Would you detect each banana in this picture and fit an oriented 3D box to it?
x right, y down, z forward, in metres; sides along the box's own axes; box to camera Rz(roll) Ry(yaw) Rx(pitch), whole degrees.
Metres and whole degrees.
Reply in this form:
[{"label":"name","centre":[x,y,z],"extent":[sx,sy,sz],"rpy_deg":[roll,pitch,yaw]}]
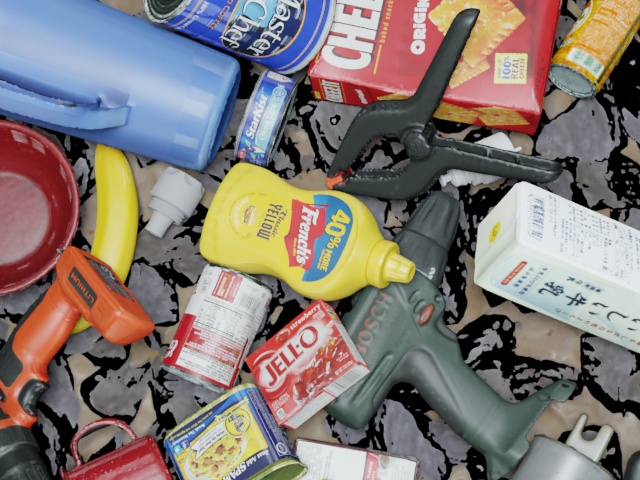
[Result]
[{"label":"banana","centre":[-0.202,0.004,0.970],"extent":[0.069,0.037,0.198],"rpy_deg":[18,79,2]}]

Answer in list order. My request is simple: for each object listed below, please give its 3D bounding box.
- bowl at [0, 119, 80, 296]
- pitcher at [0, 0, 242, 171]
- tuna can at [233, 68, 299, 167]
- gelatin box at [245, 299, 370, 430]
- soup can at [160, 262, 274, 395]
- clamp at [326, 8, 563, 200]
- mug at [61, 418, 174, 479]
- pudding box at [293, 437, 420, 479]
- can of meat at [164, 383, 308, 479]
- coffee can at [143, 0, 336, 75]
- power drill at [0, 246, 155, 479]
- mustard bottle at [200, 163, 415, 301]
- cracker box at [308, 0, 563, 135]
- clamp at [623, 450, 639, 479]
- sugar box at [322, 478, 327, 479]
[{"label":"bowl","centre":[-0.293,-0.025,0.964],"extent":[0.162,0.055,0.162],"rpy_deg":[0,79,-2]},{"label":"pitcher","centre":[-0.201,-0.143,0.948],"extent":[0.243,0.145,0.149],"rpy_deg":[19,73,-2]},{"label":"tuna can","centre":[-0.049,-0.111,0.973],"extent":[0.034,0.086,0.086],"rpy_deg":[21,79,0]},{"label":"gelatin box","centre":[-0.012,0.106,0.907],"extent":[0.089,0.030,0.073],"rpy_deg":[-39,55,12]},{"label":"soup can","centre":[-0.090,0.079,0.944],"extent":[0.068,0.068,0.102],"rpy_deg":[22,78,2]},{"label":"clamp","centre":[0.089,-0.101,0.941],"extent":[0.210,0.036,0.164],"rpy_deg":[-16,107,30]},{"label":"mug","centre":[-0.168,0.208,0.907],"extent":[0.081,0.093,0.117],"rpy_deg":[-24,81,-11]},{"label":"pudding box","centre":[0.026,0.227,0.935],"extent":[0.113,0.039,0.090],"rpy_deg":[9,81,2]},{"label":"can of meat","centre":[-0.075,0.184,0.913],"extent":[0.102,0.057,0.084],"rpy_deg":[-34,63,6]},{"label":"coffee can","centre":[-0.071,-0.218,0.948],"extent":[0.140,0.103,0.103],"rpy_deg":[16,76,-37]},{"label":"power drill","centre":[-0.227,0.113,0.890],"extent":[0.188,0.057,0.185],"rpy_deg":[-46,56,4]},{"label":"mustard bottle","centre":[-0.006,0.001,0.935],"extent":[0.192,0.058,0.096],"rpy_deg":[18,78,24]},{"label":"cracker box","centre":[0.110,-0.199,0.991],"extent":[0.214,0.072,0.164],"rpy_deg":[11,78,8]},{"label":"clamp","centre":[0.279,0.280,0.928],"extent":[0.120,0.039,0.171],"rpy_deg":[33,90,-9]},{"label":"sugar box","centre":[0.012,0.299,0.891],"extent":[0.093,0.048,0.176],"rpy_deg":[22,101,1]}]
